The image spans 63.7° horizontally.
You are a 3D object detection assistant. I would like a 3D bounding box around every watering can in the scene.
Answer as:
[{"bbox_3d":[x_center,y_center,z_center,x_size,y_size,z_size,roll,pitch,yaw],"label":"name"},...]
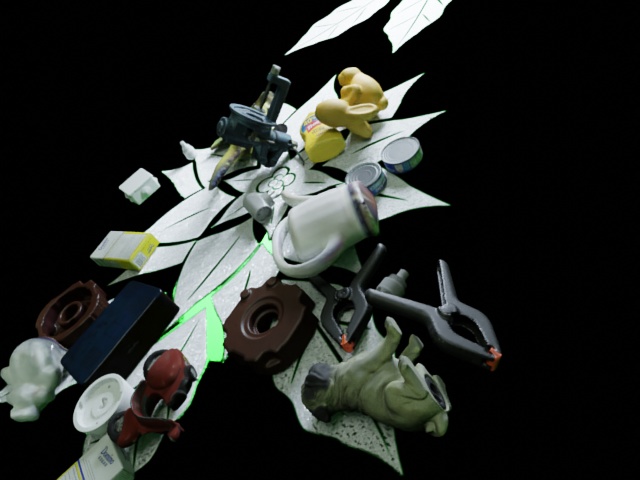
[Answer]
[{"bbox_3d":[0.003,-0.052,1.037,0.223,0.102,0.355,-23,31,10],"label":"watering can"}]

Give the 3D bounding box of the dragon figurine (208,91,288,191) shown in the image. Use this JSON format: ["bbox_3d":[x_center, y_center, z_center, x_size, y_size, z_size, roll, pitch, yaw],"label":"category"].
[{"bbox_3d":[-0.226,-0.284,1.442,0.417,0.120,0.242,-52,26,-23],"label":"dragon figurine"}]

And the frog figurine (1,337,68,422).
[{"bbox_3d":[-0.597,0.286,1.063,0.137,0.120,0.163,4,38,12],"label":"frog figurine"}]
